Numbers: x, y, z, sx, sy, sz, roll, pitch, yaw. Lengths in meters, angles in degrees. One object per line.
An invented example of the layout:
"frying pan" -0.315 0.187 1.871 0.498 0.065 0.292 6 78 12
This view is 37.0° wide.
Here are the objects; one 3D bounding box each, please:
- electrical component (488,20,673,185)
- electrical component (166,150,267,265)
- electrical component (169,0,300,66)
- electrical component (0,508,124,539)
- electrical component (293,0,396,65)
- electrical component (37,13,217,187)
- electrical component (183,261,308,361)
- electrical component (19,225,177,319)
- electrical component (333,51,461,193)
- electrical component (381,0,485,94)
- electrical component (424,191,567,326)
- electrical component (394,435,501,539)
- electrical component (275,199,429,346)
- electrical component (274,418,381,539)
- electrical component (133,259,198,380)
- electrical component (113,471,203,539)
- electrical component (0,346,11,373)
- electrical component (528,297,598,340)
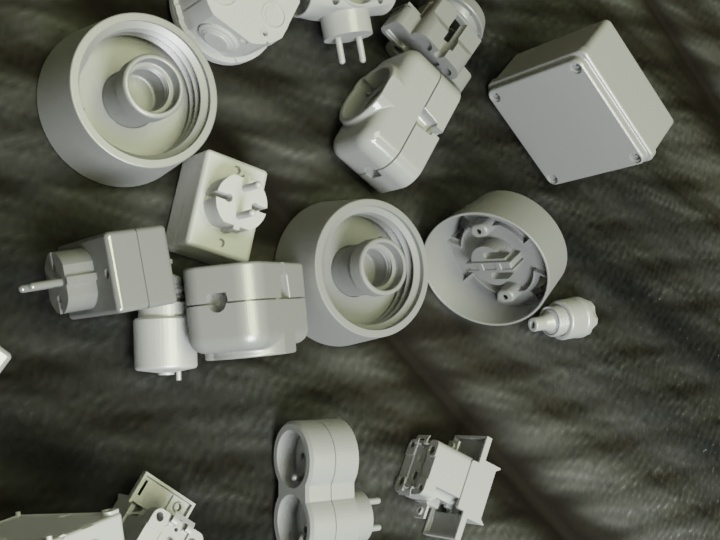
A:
"electrical component" 0.179 -0.134 0.880 0.108 0.109 0.056 51 58 -19
"electrical component" -0.086 -0.042 0.706 0.047 0.077 0.065 19 75 -32
"electrical component" -0.085 -0.185 0.737 0.080 0.051 0.080 4 83 -34
"electrical component" -0.187 0.173 0.609 0.062 0.096 0.061 -7 89 -64
"electrical component" -0.012 -0.191 0.793 0.077 0.044 0.079 -11 92 -35
"electrical component" -0.143 -0.110 0.684 0.108 0.060 0.108 4 83 -34
"electrical component" -0.072 0.027 0.701 0.095 0.054 0.059 2 82 -72
"electrical component" -0.164 0.005 0.643 0.076 0.083 0.047 -10 91 -35
"electrical component" 0.025 -0.114 0.804 0.059 0.054 0.095 40 65 -25
"electrical component" 0.061 -0.182 0.835 0.078 0.058 0.057 43 66 -23
"electrical component" 0.106 -0.010 0.826 0.064 0.099 0.099 -40 108 -37
"electrical component" 0.064 0.158 0.810 0.064 0.042 0.081 31 68 -26
"electrical component" 0.000 0.000 0.771 0.108 0.060 0.108 4 83 -34
"electrical component" -0.016 0.173 0.747 0.074 0.052 0.138 2 84 -35
"electrical component" -0.126 0.032 0.693 0.040 0.040 0.078 1 84 -35
"electrical component" -0.132 0.170 0.660 0.042 0.064 0.081 40 65 -24
"electrical component" -0.237 0.025 0.612 0.083 0.047 0.075 43 64 -24
"electrical component" 0.167 0.042 0.898 0.061 0.035 0.035 -7 89 -33
